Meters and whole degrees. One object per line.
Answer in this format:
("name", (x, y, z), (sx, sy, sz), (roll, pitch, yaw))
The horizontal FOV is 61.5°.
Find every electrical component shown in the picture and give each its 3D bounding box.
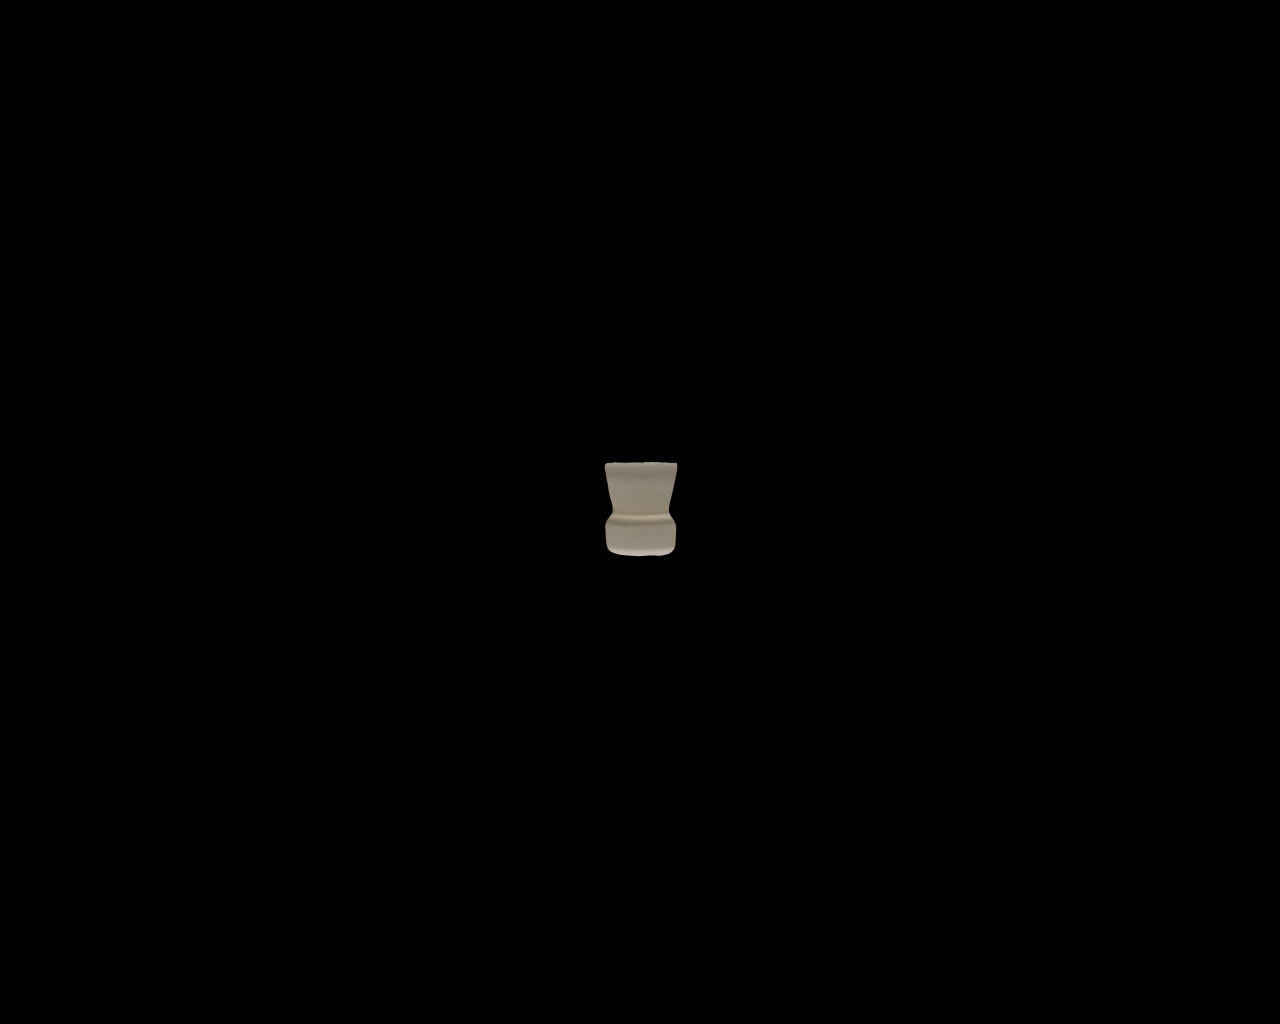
("electrical component", (0.001, -0.003, 0.650), (0.045, 0.055, 0.045), (0, 5, 0))
